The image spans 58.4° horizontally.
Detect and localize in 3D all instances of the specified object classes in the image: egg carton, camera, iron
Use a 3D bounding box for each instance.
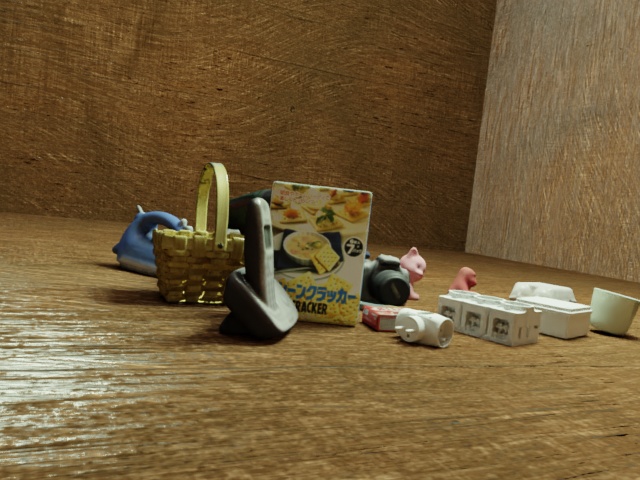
[{"bbox_3d":[0.492,0.134,1.269,0.151,0.069,0.107,3,4,-44],"label":"egg carton"},{"bbox_3d":[0.120,0.082,1.145,0.143,0.101,0.136,6,3,-7],"label":"camera"},{"bbox_3d":[-0.334,0.005,1.242,0.257,0.141,0.119,9,4,36],"label":"iron"}]

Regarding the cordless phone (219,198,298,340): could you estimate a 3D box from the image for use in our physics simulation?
[{"bbox_3d":[-0.074,0.036,0.796,0.094,0.185,0.148,7,3,6],"label":"cordless phone"}]

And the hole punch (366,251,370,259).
[{"bbox_3d":[0.062,0.065,1.422,0.100,0.091,0.109,8,4,30],"label":"hole punch"}]

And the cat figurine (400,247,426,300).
[{"bbox_3d":[0.189,0.073,1.301,0.128,0.118,0.067,5,4,-28],"label":"cat figurine"}]

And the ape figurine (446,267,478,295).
[{"bbox_3d":[0.308,0.104,1.215,0.076,0.092,0.078,7,3,13],"label":"ape figurine"}]

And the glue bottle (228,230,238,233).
[{"bbox_3d":[-0.212,-0.005,1.389,0.078,0.173,0.037,5,4,-28],"label":"glue bottle"}]

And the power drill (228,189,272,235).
[{"bbox_3d":[-0.115,0.004,1.091,0.228,0.208,0.076,9,4,41],"label":"power drill"}]
